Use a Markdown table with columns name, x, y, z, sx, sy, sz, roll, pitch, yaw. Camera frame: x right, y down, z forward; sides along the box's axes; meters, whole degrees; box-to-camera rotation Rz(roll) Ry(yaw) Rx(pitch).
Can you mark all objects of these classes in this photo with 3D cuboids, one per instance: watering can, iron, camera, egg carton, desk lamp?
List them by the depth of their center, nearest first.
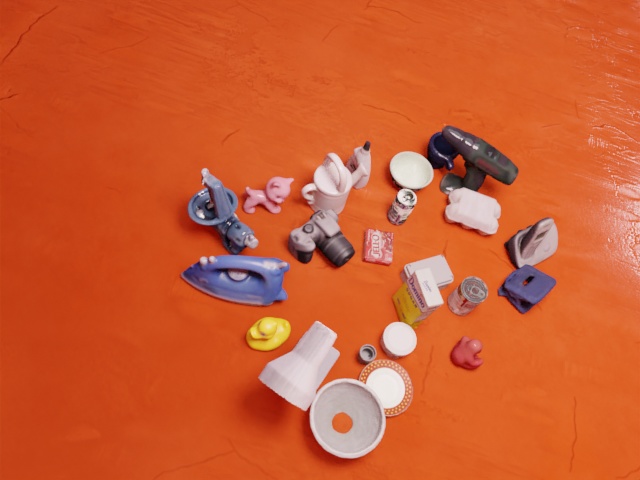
| name | x | y | z | sx | sy | sz | roll | pitch | yaw |
| --- | --- | --- | --- | --- | --- | --- | --- | --- | --- |
| desk lamp | -0.036 | 0.267 | 1.222 | 0.118 | 0.213 | 0.203 | 33 | 63 | 8 |
| iron | -0.197 | 0.072 | 1.331 | 0.258 | 0.141 | 0.118 | 6 | 63 | -7 |
| camera | 0.013 | 0.005 | 1.425 | 0.143 | 0.101 | 0.136 | -36 | 74 | -23 |
| watering can | 0.037 | -0.152 | 1.455 | 0.101 | 0.194 | 0.173 | 43 | 65 | 12 |
| egg carton | 0.415 | -0.077 | 1.555 | 0.150 | 0.069 | 0.107 | 20 | 62 | 0 |

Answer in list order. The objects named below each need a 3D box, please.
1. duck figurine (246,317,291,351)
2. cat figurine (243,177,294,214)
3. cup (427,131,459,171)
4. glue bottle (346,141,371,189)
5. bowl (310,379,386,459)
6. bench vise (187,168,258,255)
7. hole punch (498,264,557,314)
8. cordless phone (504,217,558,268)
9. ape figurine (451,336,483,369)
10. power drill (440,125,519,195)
| name | x | y | z | sx | sy | sz | roll | pitch | yaw |
| --- | --- | --- | --- | --- | --- | --- | --- | --- | --- |
| duck figurine | -0.116 | 0.206 | 1.310 | 0.105 | 0.086 | 0.077 | -15 | 67 | -17 |
| cat figurine | -0.130 | -0.122 | 1.453 | 0.128 | 0.117 | 0.067 | -2 | 64 | -11 |
| cup | 0.341 | -0.231 | 1.604 | 0.092 | 0.095 | 0.117 | -7 | 65 | -13 |
| glue bottle | 0.108 | -0.208 | 1.507 | 0.037 | 0.173 | 0.078 | -24 | 70 | -20 |
| bowl | 0.054 | 0.394 | 1.253 | 0.167 | 0.074 | 0.167 | 4 | 63 | -8 |
| bench vise | -0.221 | -0.075 | 1.356 | 0.207 | 0.219 | 0.121 | 25 | 62 | 3 |
| hole punch | 0.529 | 0.118 | 1.466 | 0.109 | 0.091 | 0.101 | -38 | 75 | -24 |
| cordless phone | 0.577 | -0.011 | 1.486 | 0.148 | 0.185 | 0.094 | -25 | 70 | -20 |
| ape figurine | 0.357 | 0.263 | 1.362 | 0.076 | 0.092 | 0.078 | -3 | 64 | -11 |
| power drill | 0.400 | -0.194 | 1.532 | 0.229 | 0.208 | 0.076 | 25 | 62 | 3 |
